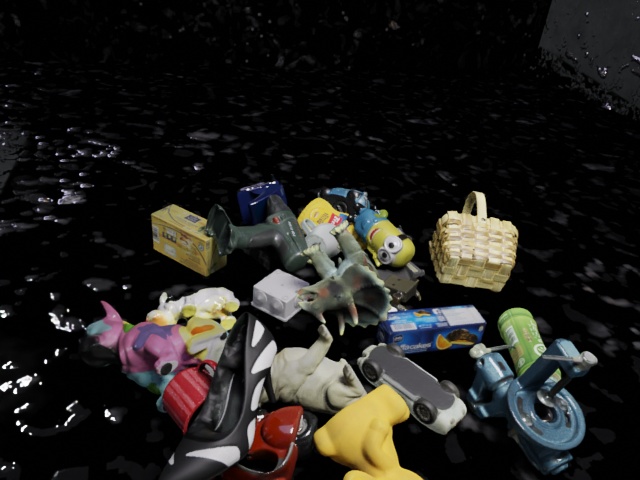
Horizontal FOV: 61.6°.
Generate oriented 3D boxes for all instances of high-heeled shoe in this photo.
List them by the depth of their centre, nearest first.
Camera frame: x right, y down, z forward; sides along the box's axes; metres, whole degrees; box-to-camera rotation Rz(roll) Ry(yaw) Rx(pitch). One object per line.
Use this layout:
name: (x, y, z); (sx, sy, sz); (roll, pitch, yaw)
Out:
high-heeled shoe: (-0.137, 0.205, 0.711); (0.086, 0.145, 0.249); (-9, 14, 36)

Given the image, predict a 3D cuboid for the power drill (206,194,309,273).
power drill: (-0.133, -0.025, 1.143); (0.207, 0.086, 0.232); (8, 38, -41)

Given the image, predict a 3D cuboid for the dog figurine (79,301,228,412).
dog figurine: (-0.282, 0.169, 0.896); (0.219, 0.108, 0.191); (25, 36, 33)

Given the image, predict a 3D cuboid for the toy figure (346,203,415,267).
toy figure: (0.140, -0.013, 1.213); (0.089, 0.082, 0.180); (-13, 44, -31)

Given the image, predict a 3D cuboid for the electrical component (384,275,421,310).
electrical component: (0.170, 0.113, 1.134); (0.078, 0.045, 0.102); (12, 29, 27)

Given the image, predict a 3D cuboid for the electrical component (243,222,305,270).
electrical component: (-0.104, 0.004, 1.252); (0.134, 0.058, 0.115); (-23, 44, -39)

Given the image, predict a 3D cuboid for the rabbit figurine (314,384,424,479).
rabbit figurine: (0.081, 0.306, 0.726); (0.162, 0.121, 0.173); (-14, 55, -44)

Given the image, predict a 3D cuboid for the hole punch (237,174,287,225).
hole punch: (-0.133, -0.076, 1.316); (0.116, 0.142, 0.092); (-19, 35, -14)

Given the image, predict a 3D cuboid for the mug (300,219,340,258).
mug: (-0.002, -0.004, 1.212); (0.109, 0.081, 0.107); (54, 15, 1)

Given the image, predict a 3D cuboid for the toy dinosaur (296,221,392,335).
toy dinosaur: (0.065, 0.082, 1.047); (0.192, 0.131, 0.404); (60, 10, 11)

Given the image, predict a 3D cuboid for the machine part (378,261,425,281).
machine part: (0.165, 0.073, 1.208); (0.139, 0.039, 0.084); (-15, 45, -35)

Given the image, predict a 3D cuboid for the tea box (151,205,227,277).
tea box: (-0.289, -0.001, 1.186); (0.170, 0.098, 0.068); (24, 35, 25)

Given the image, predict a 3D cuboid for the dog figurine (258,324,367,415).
dog figurine: (-0.036, 0.244, 0.853); (0.190, 0.121, 0.172); (-33, 71, -6)

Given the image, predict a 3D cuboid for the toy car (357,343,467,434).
toy car: (0.150, 0.242, 0.903); (0.073, 0.056, 0.202); (-27, 42, -34)

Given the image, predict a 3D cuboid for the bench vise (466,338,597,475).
bench vise: (0.324, 0.220, 0.812); (0.129, 0.240, 0.224); (0, 47, -18)

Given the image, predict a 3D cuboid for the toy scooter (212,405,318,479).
toy scooter: (-0.082, 0.300, 0.743); (0.135, 0.075, 0.184); (9, 34, 10)

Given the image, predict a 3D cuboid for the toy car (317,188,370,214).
toy car: (0.069, -0.078, 1.397); (0.162, 0.109, 0.103); (14, 6, 36)

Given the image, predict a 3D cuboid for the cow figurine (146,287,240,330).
cow figurine: (-0.243, 0.126, 1.008); (0.167, 0.068, 0.098); (-4, 26, -23)

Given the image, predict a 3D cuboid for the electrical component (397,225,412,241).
electrical component: (0.158, 0.002, 1.314); (0.119, 0.047, 0.075); (-6, 32, -20)

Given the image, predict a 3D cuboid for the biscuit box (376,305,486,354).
biscuit box: (0.210, 0.171, 1.024); (0.203, 0.062, 0.059); (-3, 32, -15)
